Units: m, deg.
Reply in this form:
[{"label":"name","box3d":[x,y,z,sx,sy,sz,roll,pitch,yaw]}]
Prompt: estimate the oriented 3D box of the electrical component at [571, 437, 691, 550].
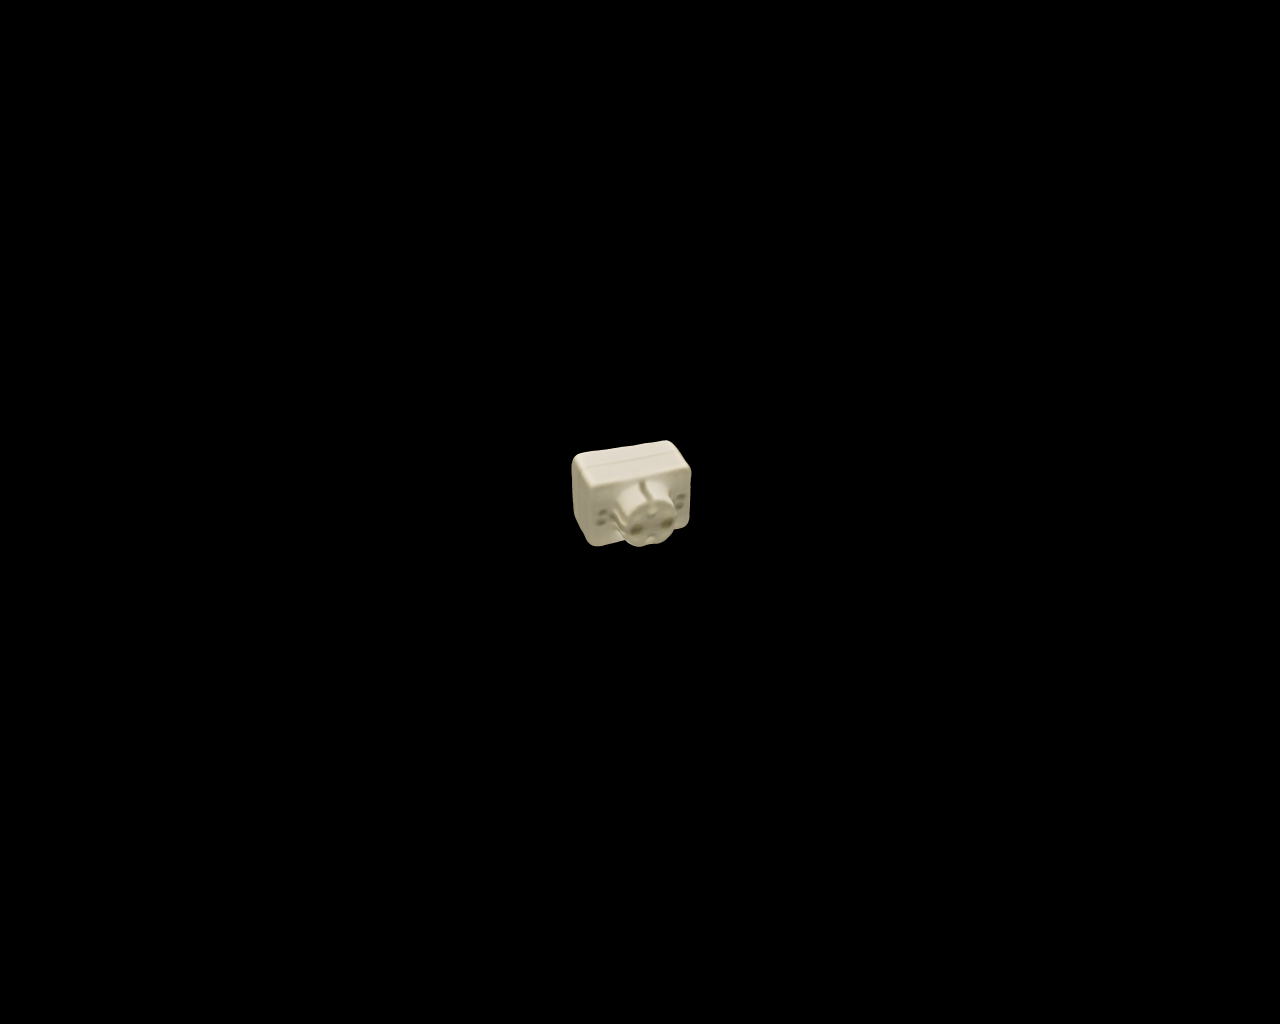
[{"label":"electrical component","box3d":[0.001,-0.003,0.650,0.066,0.047,0.077,-11,36,-16]}]
